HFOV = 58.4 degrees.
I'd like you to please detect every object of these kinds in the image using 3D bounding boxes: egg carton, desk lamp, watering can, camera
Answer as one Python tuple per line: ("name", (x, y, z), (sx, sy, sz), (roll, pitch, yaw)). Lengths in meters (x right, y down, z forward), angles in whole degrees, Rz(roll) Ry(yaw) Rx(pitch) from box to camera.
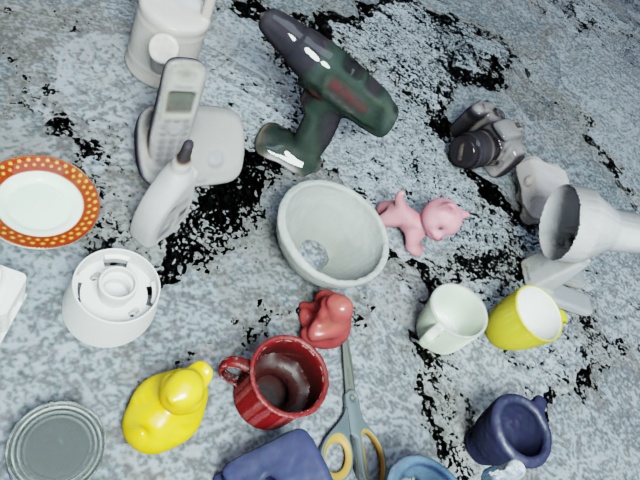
("egg carton", (0.425, -0.091, 1.098), (0.107, 0.069, 0.150), (15, 53, -20))
("desk lamp", (0.427, 0.015, 0.933), (0.204, 0.213, 0.118), (17, 53, -19))
("watering can", (-0.203, -0.306, 0.798), (0.101, 0.193, 0.172), (-4, 62, -31))
("camera", (0.304, -0.193, 1.075), (0.137, 0.100, 0.143), (-17, 69, -36))

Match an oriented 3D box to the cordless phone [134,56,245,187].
("cordless phone", (-0.153, -0.151, 0.730), (0.148, 0.184, 0.094), (-10, 65, -34))

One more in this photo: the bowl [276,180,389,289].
("bowl", (0.007, 0.003, 0.793), (0.168, 0.074, 0.167), (15, 54, -21))

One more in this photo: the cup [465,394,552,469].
("cup", (0.242, 0.250, 0.750), (0.118, 0.094, 0.091), (-32, 79, -40))

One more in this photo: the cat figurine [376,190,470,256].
("cat figurine", (0.160, -0.037, 0.878), (0.128, 0.117, 0.067), (26, 50, -12))

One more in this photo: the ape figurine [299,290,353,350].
("ape figurine", (0.012, 0.096, 0.723), (0.076, 0.092, 0.078), (44, 49, 3))

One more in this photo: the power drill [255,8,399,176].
("power drill", (-0.014, -0.194, 0.823), (0.230, 0.208, 0.075), (25, 50, -13))

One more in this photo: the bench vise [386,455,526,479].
("bench vise", (0.121, 0.303, 0.562), (0.122, 0.219, 0.207), (22, 51, -15))

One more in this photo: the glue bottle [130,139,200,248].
("glue bottle", (-0.172, -0.060, 0.667), (0.037, 0.173, 0.078), (42, 49, 1))

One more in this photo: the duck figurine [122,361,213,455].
("duck figurine", (-0.150, 0.166, 0.587), (0.077, 0.086, 0.105), (44, 49, 3))

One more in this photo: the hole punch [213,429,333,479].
("hole punch", (-0.043, 0.263, 0.581), (0.101, 0.091, 0.108), (-15, 68, -36))
